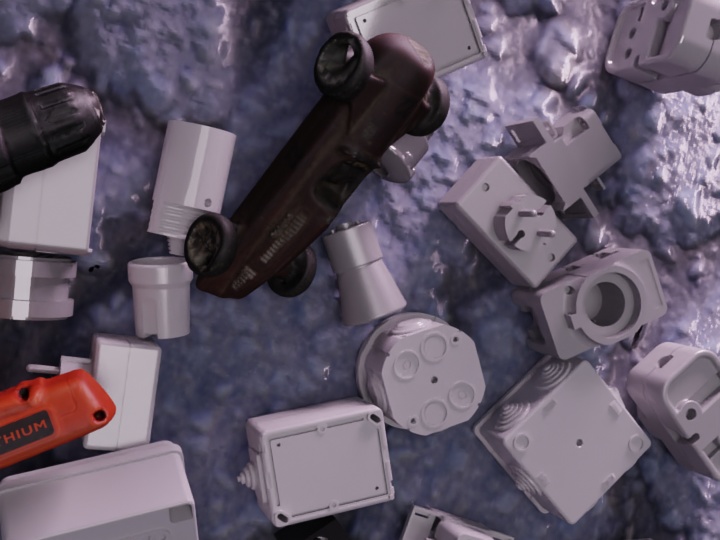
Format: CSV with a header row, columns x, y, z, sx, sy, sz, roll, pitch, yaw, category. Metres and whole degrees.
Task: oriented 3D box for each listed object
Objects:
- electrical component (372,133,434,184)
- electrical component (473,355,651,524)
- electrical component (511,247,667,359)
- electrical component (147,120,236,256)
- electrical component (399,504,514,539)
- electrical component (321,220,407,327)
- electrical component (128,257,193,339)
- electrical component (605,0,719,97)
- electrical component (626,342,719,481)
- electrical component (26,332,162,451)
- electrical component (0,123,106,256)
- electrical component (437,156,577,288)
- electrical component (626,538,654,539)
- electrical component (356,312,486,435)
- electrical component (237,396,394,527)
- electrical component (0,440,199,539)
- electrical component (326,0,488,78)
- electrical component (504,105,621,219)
x,y,z,sx,sy,sz,roll,pitch,yaw,category
0.028,-0.092,0.713,0.048,0.048,0.062,43,74,-15,electrical component
0.144,0.117,0.758,0.100,0.048,0.099,-42,104,-11,electrical component
0.162,0.022,0.754,0.089,0.056,0.050,-22,99,-15,electrical component
-0.107,-0.049,0.673,0.043,0.043,0.081,12,90,-17,electrical component
0.069,0.194,0.732,0.081,0.064,0.042,21,88,-18,electrical component
0.000,0.000,0.711,0.044,0.044,0.065,-20,94,-15,electrical component
-0.125,0.017,0.674,0.040,0.040,0.046,-3,100,-17,electrical component
0.222,-0.155,0.741,0.059,0.095,0.053,18,88,-17,electrical component
0.241,0.101,0.781,0.054,0.059,0.095,-40,103,-11,electrical component
-0.166,0.073,0.660,0.077,0.047,0.065,7,91,-17,electrical component
-0.187,-0.059,0.638,0.061,0.062,0.096,6,92,-17,electrical component
0.107,-0.032,0.723,0.083,0.076,0.047,45,80,-15,electrical component
0.185,0.278,0.773,0.089,0.062,0.150,1,93,-17,electrical component
0.041,0.070,0.722,0.080,0.051,0.080,-1,94,-17,electrical component
-0.034,0.123,0.697,0.096,0.061,0.061,-10,96,-17,electrical component
-0.152,0.167,0.642,0.109,0.056,0.108,-11,128,-16,electrical component
0.022,-0.149,0.697,0.096,0.061,0.061,-25,107,-11,electrical component
0.142,-0.077,0.750,0.064,0.042,0.081,-39,104,-15,electrical component
